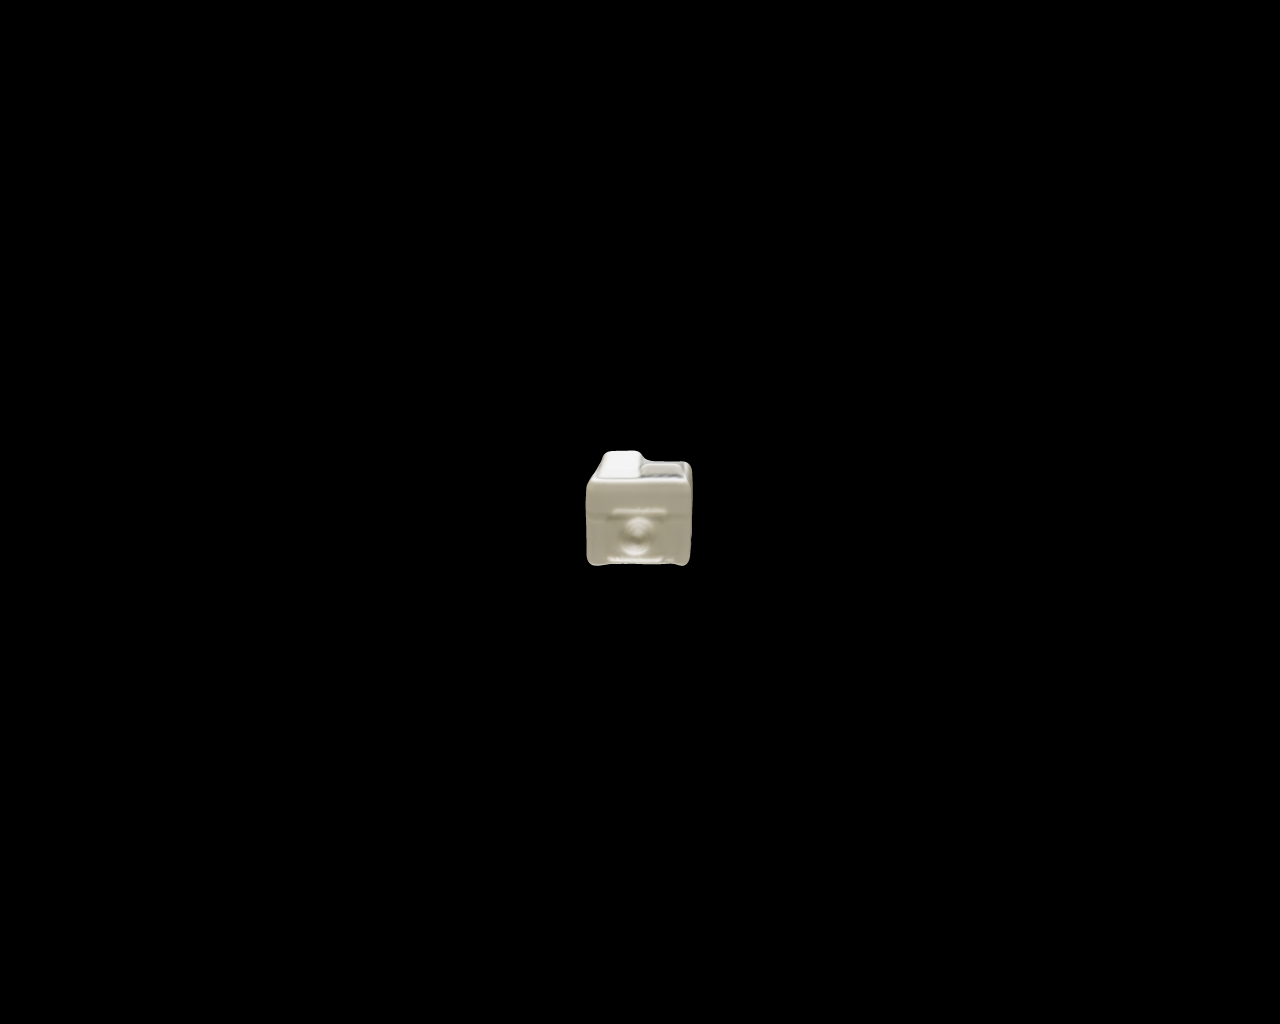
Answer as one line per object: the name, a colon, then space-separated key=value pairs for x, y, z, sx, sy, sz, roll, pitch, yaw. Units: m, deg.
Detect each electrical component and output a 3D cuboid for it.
electrical component: x=0.001 y=-0.003 z=0.650 sx=0.062 sy=0.061 sz=0.096 roll=1 pitch=11 yaw=4
